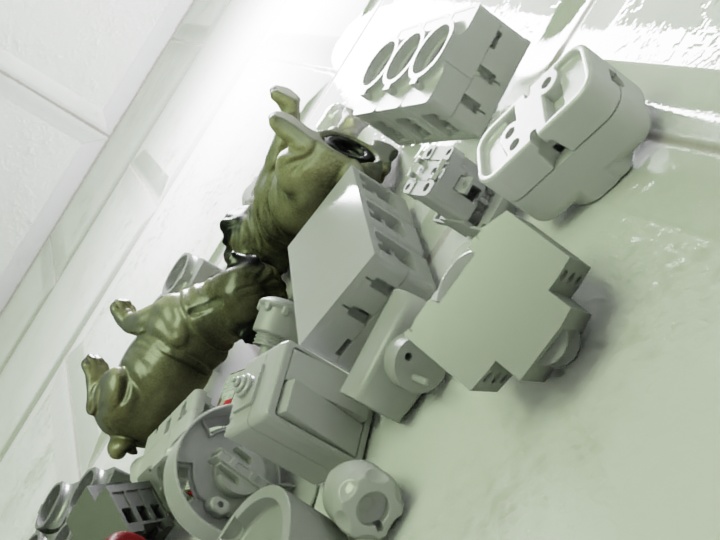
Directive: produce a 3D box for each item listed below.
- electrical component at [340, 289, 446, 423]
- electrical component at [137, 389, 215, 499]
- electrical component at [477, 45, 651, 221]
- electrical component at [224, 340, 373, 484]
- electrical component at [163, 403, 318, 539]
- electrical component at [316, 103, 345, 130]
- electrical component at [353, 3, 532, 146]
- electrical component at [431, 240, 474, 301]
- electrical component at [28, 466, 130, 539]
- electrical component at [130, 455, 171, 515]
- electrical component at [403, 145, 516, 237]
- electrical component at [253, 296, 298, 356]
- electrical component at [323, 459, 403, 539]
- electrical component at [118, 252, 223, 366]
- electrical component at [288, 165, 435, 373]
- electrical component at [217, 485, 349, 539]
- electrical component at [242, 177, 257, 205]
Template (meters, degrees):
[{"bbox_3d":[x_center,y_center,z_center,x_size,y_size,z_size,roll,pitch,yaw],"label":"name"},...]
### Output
[{"bbox_3d":[0.031,0.057,0.686,0.077,0.044,0.079,-62,22,-7],"label":"electrical component"},{"bbox_3d":[-0.149,0.157,0.935,0.089,0.050,0.055,-45,25,32],"label":"electrical component"},{"bbox_3d":[0.124,-0.078,0.643,0.095,0.059,0.053,-44,26,32],"label":"electrical component"},{"bbox_3d":[-0.042,0.093,0.726,0.061,0.096,0.061,-32,34,45],"label":"electrical component"},{"bbox_3d":[-0.087,0.145,0.759,0.064,0.099,0.099,-39,28,53],"label":"electrical component"},{"bbox_3d":[-0.031,-0.137,1.090,0.061,0.035,0.035,-52,22,24],"label":"electrical component"},{"bbox_3d":[0.060,-0.158,0.885,0.089,0.062,0.150,-62,22,-8],"label":"electrical component"},{"bbox_3d":[0.075,0.007,0.657,0.077,0.044,0.079,-47,24,27],"label":"electrical component"},{"bbox_3d":[-0.274,0.262,1.055,0.186,0.060,0.105,-29,36,52],"label":"electrical component"},{"bbox_3d":[-0.191,0.202,0.973,0.045,0.045,0.055,-45,26,30],"label":"electrical component"},{"bbox_3d":[0.068,-0.053,0.726,0.042,0.064,0.081,-59,21,-5],"label":"electrical component"},{"bbox_3d":[-0.071,0.056,0.910,0.048,0.048,0.062,-5,63,64],"label":"electrical component"},{"bbox_3d":[-0.003,0.136,0.656,0.043,0.043,0.062,-61,20,-5],"label":"electrical component"},{"bbox_3d":[-0.194,0.062,1.143,0.150,0.062,0.089,-62,22,-9],"label":"electrical component"},{"bbox_3d":[0.000,0.000,0.804,0.089,0.062,0.150,-51,23,19],"label":"electrical component"},{"bbox_3d":[-0.049,0.193,0.657,0.108,0.060,0.108,-47,25,29],"label":"electrical component"},{"bbox_3d":[-0.082,-0.095,1.134,0.077,0.043,0.079,-20,43,58],"label":"electrical component"}]
